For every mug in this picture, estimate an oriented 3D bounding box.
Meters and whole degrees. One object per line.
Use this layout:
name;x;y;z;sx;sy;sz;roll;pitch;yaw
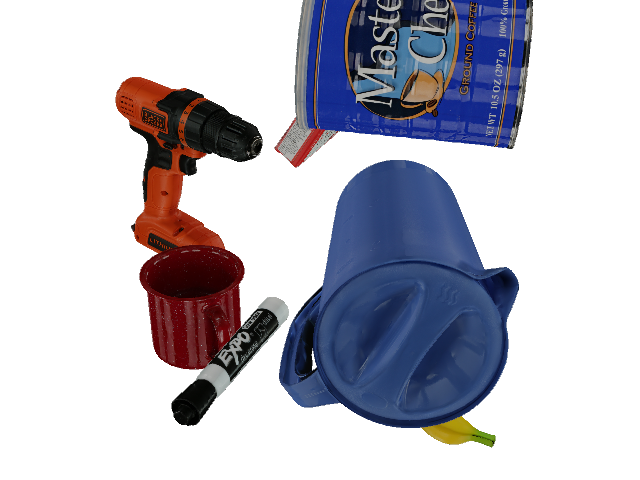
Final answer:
mug;-0.107;0.067;0.954;0.093;0.081;0.117;-18;35;-27

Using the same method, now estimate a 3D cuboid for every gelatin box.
gelatin box;0.005;-0.115;0.961;0.089;0.030;0.073;-45;-5;-44

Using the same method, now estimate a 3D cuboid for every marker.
marker;-0.053;0.071;0.633;0.020;0.020;0.121;0;27;27

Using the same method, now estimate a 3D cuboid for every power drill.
power drill;-0.137;-0.066;1.117;0.185;0.188;0.057;26;36;31

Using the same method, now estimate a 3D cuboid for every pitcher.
pitcher;0.055;0.031;0.831;0.149;0.145;0.243;10;24;-3

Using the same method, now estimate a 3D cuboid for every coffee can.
coffee can;0.060;-0.117;0.692;0.140;0.103;0.103;6;1;5

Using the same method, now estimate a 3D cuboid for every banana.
banana;0.121;0.162;1.141;0.069;0.037;0.198;11;25;-18
